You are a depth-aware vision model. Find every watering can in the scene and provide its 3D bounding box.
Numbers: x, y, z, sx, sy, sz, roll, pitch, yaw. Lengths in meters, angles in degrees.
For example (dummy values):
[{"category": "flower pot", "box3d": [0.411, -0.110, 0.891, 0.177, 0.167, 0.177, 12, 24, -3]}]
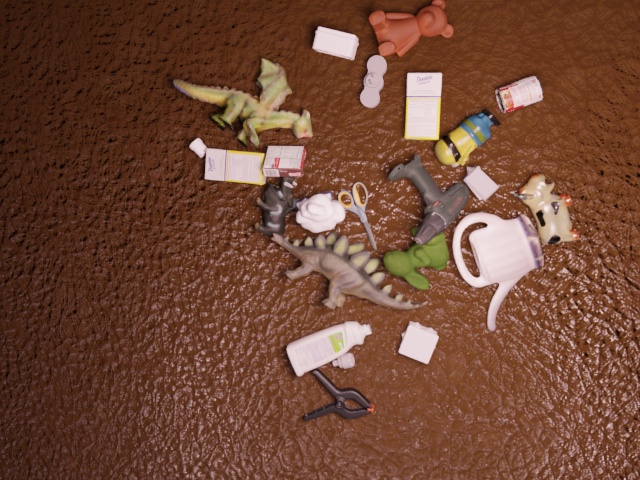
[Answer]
[{"category": "watering can", "box3d": [0.493, 0.072, 1.387, 0.223, 0.105, 0.344, -21, 106, 12]}]

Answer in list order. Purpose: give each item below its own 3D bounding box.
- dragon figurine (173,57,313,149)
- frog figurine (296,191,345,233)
[{"category": "dragon figurine", "box3d": [-0.196, -0.407, 1.464, 0.410, 0.122, 0.244, 40, 85, 1]}, {"category": "frog figurine", "box3d": [0.004, -0.071, 1.411, 0.137, 0.161, 0.121, 1, 104, -11]}]
